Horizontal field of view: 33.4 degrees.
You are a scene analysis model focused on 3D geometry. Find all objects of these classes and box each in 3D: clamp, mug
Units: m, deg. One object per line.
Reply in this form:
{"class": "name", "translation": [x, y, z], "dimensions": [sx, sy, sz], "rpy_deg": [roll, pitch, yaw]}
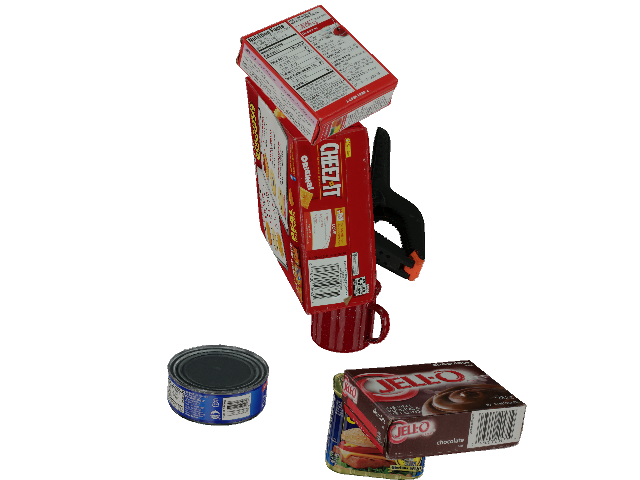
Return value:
{"class": "clamp", "translation": [0.042, -0.039, 1.179], "dimensions": [0.164, 0.210, 0.036], "rpy_deg": [-13, -36, -22]}
{"class": "mug", "translation": [0.040, 0.096, 1.380], "dimensions": [0.117, 0.081, 0.093], "rpy_deg": [19, 28, 31]}

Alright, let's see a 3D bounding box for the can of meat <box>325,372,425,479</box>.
{"class": "can of meat", "translation": [0.057, 0.182, 1.037], "dimensions": [0.102, 0.084, 0.057], "rpy_deg": [7, 16, -2]}

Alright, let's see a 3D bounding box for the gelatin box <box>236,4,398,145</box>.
{"class": "gelatin box", "translation": [-0.003, -0.116, 0.738], "dimensions": [0.073, 0.089, 0.030], "rpy_deg": [-31, -24, -30]}

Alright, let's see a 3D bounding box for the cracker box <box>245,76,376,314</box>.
{"class": "cracker box", "translation": [-0.011, -0.053, 0.986], "dimensions": [0.072, 0.164, 0.214], "rpy_deg": [-9, 24, -11]}

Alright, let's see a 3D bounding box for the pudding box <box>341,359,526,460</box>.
{"class": "pudding box", "translation": [0.083, 0.125, 0.804], "dimensions": [0.113, 0.039, 0.090], "rpy_deg": [0, 17, -21]}

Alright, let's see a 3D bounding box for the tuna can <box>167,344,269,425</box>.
{"class": "tuna can", "translation": [-0.087, 0.122, 0.906], "dimensions": [0.086, 0.034, 0.086], "rpy_deg": [4, 20, -2]}
